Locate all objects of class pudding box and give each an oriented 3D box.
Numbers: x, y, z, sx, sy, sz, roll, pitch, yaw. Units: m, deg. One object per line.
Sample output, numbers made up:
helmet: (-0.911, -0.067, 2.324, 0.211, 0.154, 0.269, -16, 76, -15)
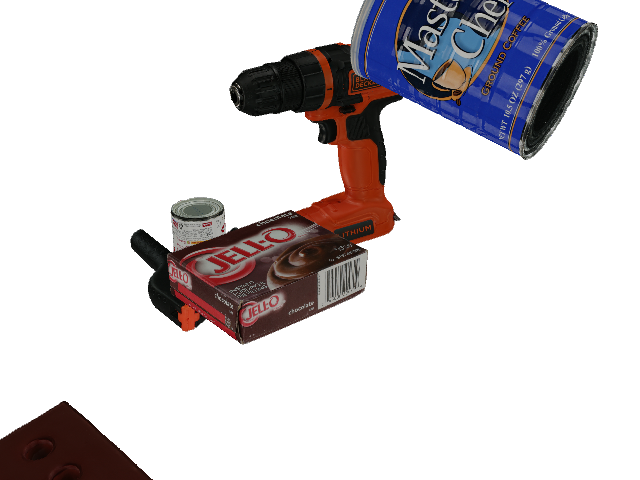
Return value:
pudding box: (-0.037, 0.023, 0.748, 0.113, 0.039, 0.090, -19, 33, -34)

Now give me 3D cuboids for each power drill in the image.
power drill: (0.006, -0.082, 0.953, 0.184, 0.188, 0.057, -15, 34, -26)

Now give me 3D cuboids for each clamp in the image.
clamp: (-0.124, 0.032, 1.083, 0.120, 0.039, 0.171, -11, 34, -11)

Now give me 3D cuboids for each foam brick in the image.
foam brick: (-0.111, 0.122, 0.483, 0.052, 0.051, 0.078, -31, 45, -33)

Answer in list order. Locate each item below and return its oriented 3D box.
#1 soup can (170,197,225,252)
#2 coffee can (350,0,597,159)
soup can: (-0.151, 0.005, 1.329, 0.068, 0.102, 0.068, -1, 25, 0)
coffee can: (0.106, -0.133, 0.749, 0.140, 0.103, 0.102, 30, 10, 19)
